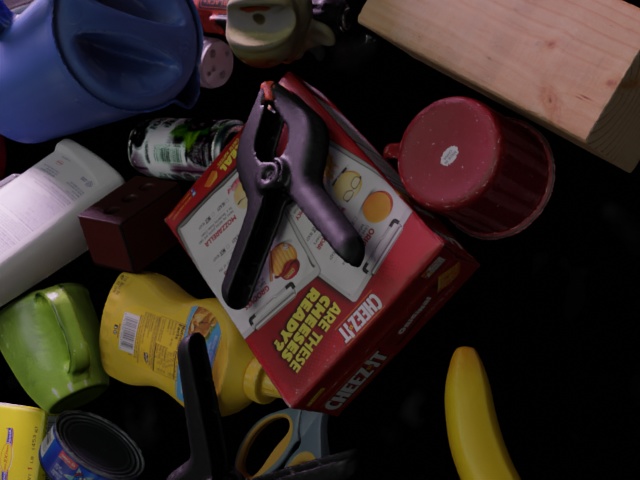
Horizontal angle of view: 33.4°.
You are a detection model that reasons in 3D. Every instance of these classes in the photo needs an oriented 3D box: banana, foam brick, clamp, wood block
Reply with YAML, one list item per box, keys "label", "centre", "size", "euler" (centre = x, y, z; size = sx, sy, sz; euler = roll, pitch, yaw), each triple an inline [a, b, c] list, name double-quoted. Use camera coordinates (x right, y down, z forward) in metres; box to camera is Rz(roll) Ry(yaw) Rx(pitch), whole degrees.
- label: "banana"
  centre: [0.132, 0.164, 0.719]
  size: [0.069, 0.037, 0.198]
  euler: [-39, 61, 4]
- label: "foam brick"
  centre: [-0.157, -0.014, 0.919]
  size: [0.053, 0.078, 0.051]
  euler: [10, 125, 34]
- label: "clamp"
  centre: [-0.079, 0.184, 0.824]
  size: [0.165, 0.036, 0.210]
  euler: [41, 118, 16]
- label: "clamp"
  centre: [-0.018, -0.039, 0.766]
  size: [0.120, 0.039, 0.171]
  euler: [-9, 70, 30]
- label: "wood block"
  centre: [0.140, -0.140, 0.745]
  size: [0.206, 0.090, 0.090]
  euler: [36, 100, 34]

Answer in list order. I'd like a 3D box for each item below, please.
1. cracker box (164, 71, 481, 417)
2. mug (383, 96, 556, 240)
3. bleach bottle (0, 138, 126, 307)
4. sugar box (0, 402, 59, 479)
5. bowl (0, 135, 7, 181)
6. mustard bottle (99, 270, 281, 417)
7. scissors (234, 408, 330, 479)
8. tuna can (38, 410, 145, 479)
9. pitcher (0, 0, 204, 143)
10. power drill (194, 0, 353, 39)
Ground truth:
- label: "cracker box"
  centre: [-0.005, 0.001, 0.816]
  size: [0.164, 0.072, 0.214]
  euler: [-48, 54, 14]
- label: "mug"
  centre: [0.098, -0.055, 0.760]
  size: [0.117, 0.081, 0.093]
  euler: [14, 88, 36]
- label: "bleach bottle"
  centre: [-0.287, 0.011, 0.928]
  size: [0.103, 0.068, 0.250]
  euler: [31, 57, 34]
- label: "sugar box"
  centre: [-0.308, 0.198, 1.002]
  size: [0.177, 0.048, 0.093]
  euler: [0, 80, 33]
- label: "bowl"
  centre: [-0.375, -0.080, 1.102]
  size: [0.162, 0.055, 0.162]
  euler: [-8, 75, 33]
- label: "mustard bottle"
  centre: [-0.097, 0.092, 0.873]
  size: [0.192, 0.058, 0.096]
  euler: [16, 98, 36]
- label: "scissors"
  centre: [0.011, 0.133, 0.817]
  size: [0.202, 0.016, 0.096]
  euler: [-45, 57, 19]
- label: "tuna can"
  centre: [-0.193, 0.184, 0.903]
  size: [0.086, 0.086, 0.034]
  euler: [43, 105, 33]
- label: "pitcher"
  centre: [-0.223, -0.163, 0.931]
  size: [0.243, 0.144, 0.149]
  euler: [-9, 92, 53]
- label: "power drill"
  centre: [-0.040, -0.261, 0.913]
  size: [0.185, 0.057, 0.187]
  euler: [11, 85, 28]
